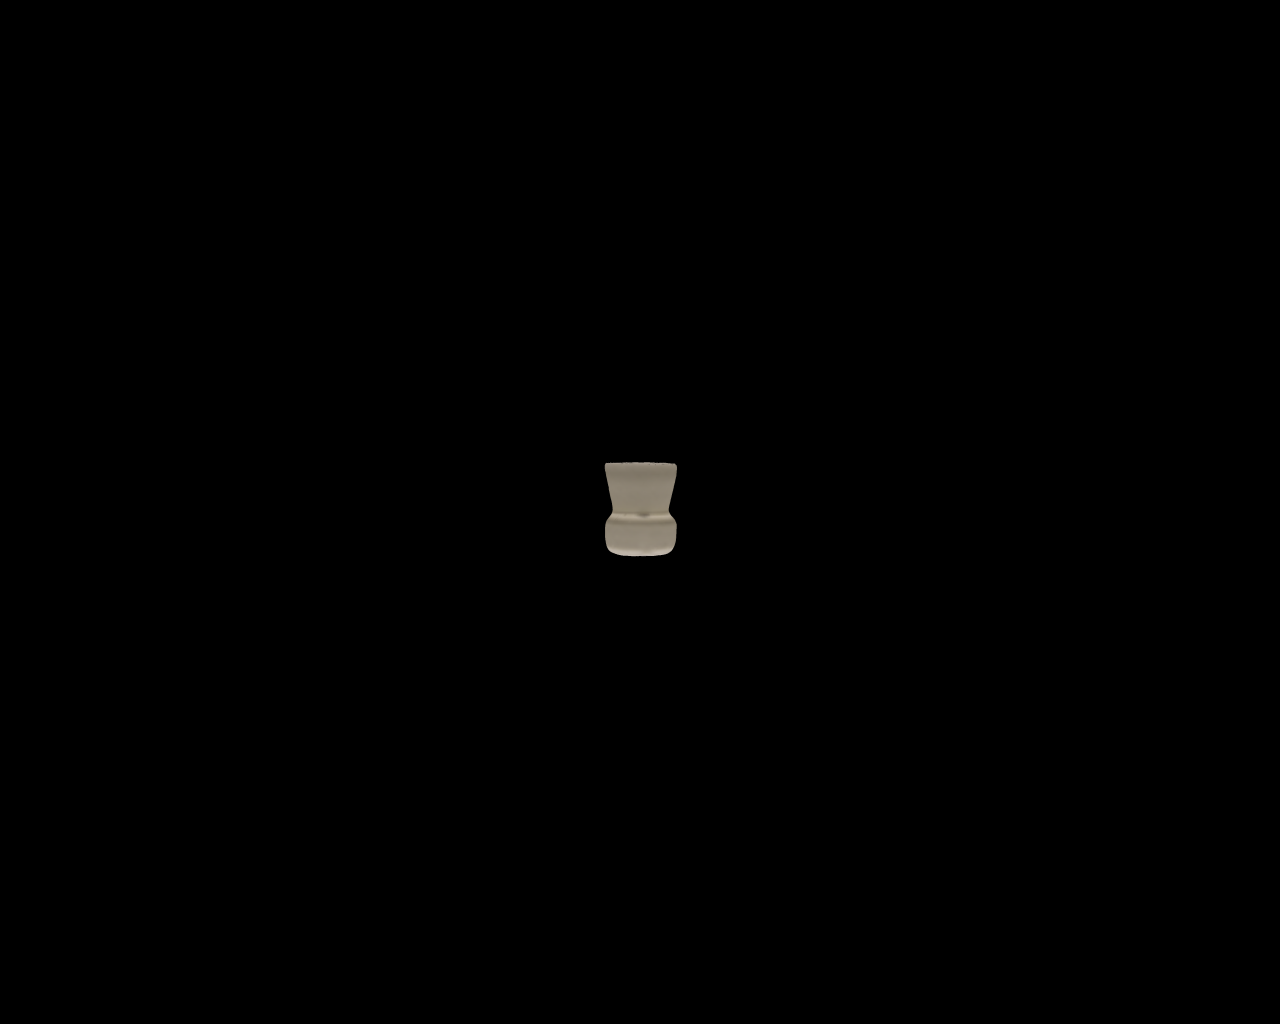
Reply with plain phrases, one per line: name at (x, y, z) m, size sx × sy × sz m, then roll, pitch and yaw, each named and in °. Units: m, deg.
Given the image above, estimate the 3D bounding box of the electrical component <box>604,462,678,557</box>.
electrical component at (0.001, -0.003, 0.650) m, size 0.045 × 0.055 × 0.045 m, roll 0°, pitch 4°, yaw 0°
